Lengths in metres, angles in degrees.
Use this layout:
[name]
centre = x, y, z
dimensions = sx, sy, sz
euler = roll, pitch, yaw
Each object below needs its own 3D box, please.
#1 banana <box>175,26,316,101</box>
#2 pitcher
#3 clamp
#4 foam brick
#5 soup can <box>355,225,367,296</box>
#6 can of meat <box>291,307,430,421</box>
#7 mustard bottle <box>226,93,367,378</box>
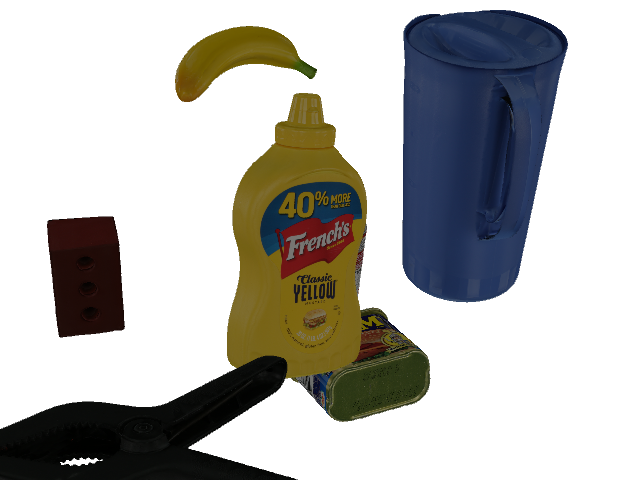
[banana]
centre = -0.082, -0.177, 1.040
dimensions = 0.070, 0.037, 0.197
euler = 43, 38, 21
[pitcher]
centre = 0.134, -0.065, 0.920
dimensions = 0.145, 0.243, 0.149
euler = 18, 36, 25
[clamp]
centre = -0.094, 0.113, 0.593
dimensions = 0.210, 0.036, 0.164
euler = -1, 22, -10
[foam brick]
centre = -0.182, 0.027, 0.831
dimensions = 0.053, 0.078, 0.051
euler = -6, 27, -13
[soup can]
centre = 0.014, 0.027, 1.199
dimensions = 0.068, 0.102, 0.068
euler = 5, 27, -3
[can of meat]
centre = 0.032, 0.107, 0.918
dimensions = 0.102, 0.057, 0.084
euler = -12, 26, -22
[mustard bottle]
centre = -0.014, -0.005, 0.733
dimensions = 0.096, 0.192, 0.058
euler = -5, 16, -29
